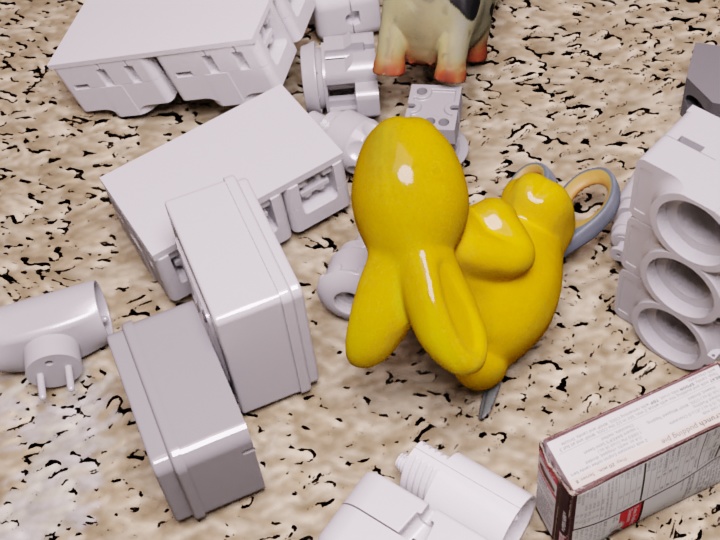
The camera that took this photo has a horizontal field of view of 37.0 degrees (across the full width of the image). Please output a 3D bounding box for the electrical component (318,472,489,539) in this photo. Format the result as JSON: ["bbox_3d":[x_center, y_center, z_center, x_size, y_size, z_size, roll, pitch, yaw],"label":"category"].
[{"bbox_3d":[0.026,0.165,0.595,0.095,0.053,0.059,27,61,25],"label":"electrical component"}]

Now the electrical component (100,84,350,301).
[{"bbox_3d":[-0.094,-0.054,0.772,0.150,0.061,0.089,-30,55,-14],"label":"electrical component"}]

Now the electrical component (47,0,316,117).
[{"bbox_3d":[-0.138,-0.185,0.855,0.186,0.060,0.105,-1,51,25],"label":"electrical component"}]

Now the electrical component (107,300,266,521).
[{"bbox_3d":[-0.107,0.086,0.658,0.057,0.078,0.113,-21,53,-11],"label":"electrical component"}]

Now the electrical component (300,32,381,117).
[{"bbox_3d":[-0.015,-0.150,0.836,0.057,0.058,0.078,-5,50,1],"label":"electrical component"}]

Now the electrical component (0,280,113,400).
[{"bbox_3d":[-0.206,0.052,0.719,0.077,0.044,0.079,-16,53,-5],"label":"electrical component"}]

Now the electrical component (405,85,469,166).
[{"bbox_3d":[0.055,-0.100,0.789,0.048,0.055,0.066,4,54,11],"label":"electrical component"}]

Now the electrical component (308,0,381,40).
[{"bbox_3d":[-0.021,-0.240,0.906,0.059,0.053,0.095,-12,53,-1],"label":"electrical component"}]

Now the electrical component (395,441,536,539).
[{"bbox_3d":[0.056,0.130,0.624,0.081,0.043,0.043,27,61,25],"label":"electrical component"}]

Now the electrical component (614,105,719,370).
[{"bbox_3d":[0.207,-0.008,0.639,0.089,0.150,0.062,35,64,29],"label":"electrical component"}]

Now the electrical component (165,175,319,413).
[{"bbox_3d":[-0.075,0.016,0.686,0.056,0.108,0.108,-21,53,-11],"label":"electrical component"}]

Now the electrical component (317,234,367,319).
[{"bbox_3d":[0.000,0.000,0.730,0.048,0.048,0.062,6,48,13],"label":"electrical component"}]

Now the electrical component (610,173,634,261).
[{"bbox_3d":[0.192,-0.037,0.732,0.040,0.040,0.078,24,60,24],"label":"electrical component"}]

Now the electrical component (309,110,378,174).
[{"bbox_3d":[-0.014,-0.100,0.807,0.062,0.043,0.043,29,62,27],"label":"electrical component"}]
